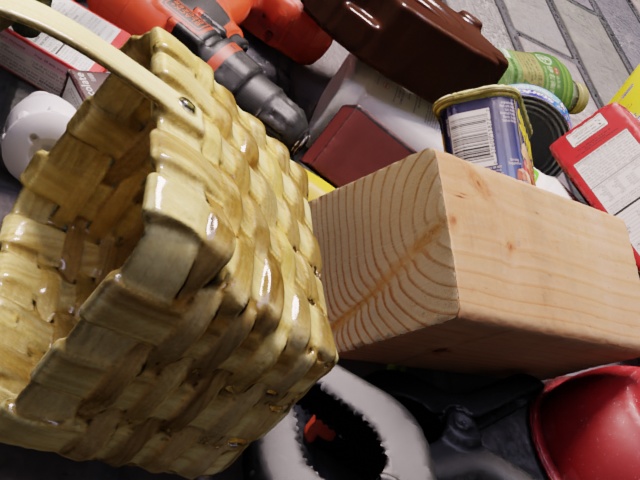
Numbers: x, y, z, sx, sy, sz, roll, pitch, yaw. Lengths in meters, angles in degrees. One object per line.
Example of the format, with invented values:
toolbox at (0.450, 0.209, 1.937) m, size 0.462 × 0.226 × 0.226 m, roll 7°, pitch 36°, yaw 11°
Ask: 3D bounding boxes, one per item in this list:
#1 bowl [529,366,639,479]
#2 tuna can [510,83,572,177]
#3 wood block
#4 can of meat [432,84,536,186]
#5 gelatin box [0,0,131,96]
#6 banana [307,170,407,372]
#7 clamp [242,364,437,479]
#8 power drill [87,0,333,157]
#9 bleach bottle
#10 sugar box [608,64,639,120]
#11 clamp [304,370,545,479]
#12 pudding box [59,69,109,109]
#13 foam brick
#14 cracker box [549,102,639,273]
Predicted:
bowl at (0.211, 0.132, 0.662) m, size 0.162 × 0.055 × 0.162 m, roll 24°, pitch 33°, yaw -17°
tuna can at (0.165, -0.085, 0.880) m, size 0.086 × 0.086 × 0.033 m, roll 32°, pitch 30°, yaw -4°
wood block at (0.098, 0.024, 0.614) m, size 0.205 × 0.091 × 0.090 m, roll 13°, pitch 63°, yaw -47°
can of meat at (0.113, -0.042, 0.703) m, size 0.102 × 0.057 × 0.084 m, roll 43°, pitch 40°, yaw -66°
gelatin box at (-0.175, -0.129, 0.682) m, size 0.089 × 0.030 × 0.073 m, roll 29°, pitch 34°, yaw -9°
banana at (0.009, 0.001, 0.669) m, size 0.198 × 0.037 × 0.069 m, roll 48°, pitch 33°, yaw 21°
clamp at (0.035, 0.129, 0.488) m, size 0.164 × 0.036 × 0.210 m, roll -10°, pitch 53°, yaw -29°
power drill at (-0.055, -0.147, 0.789) m, size 0.184 × 0.057 × 0.187 m, roll 40°, pitch 31°, yaw 4°
bleach bottle at (0.114, -0.047, 0.806) m, size 0.250 × 0.068 × 0.102 m, roll 31°, pitch 32°, yaw -9°
sugar box at (0.297, -0.095, 1.007) m, size 0.048 × 0.093 × 0.176 m, roll 31°, pitch 31°, yaw -3°
clamp at (0.073, 0.104, 0.588) m, size 0.171 × 0.039 × 0.120 m, roll 22°, pitch 28°, yaw -18°
pudding box at (-0.098, -0.051, 0.640) m, size 0.089 × 0.039 × 0.113 m, roll -2°, pitch 47°, yaw -43°
foam brick at (0.034, -0.049, 0.719) m, size 0.078 × 0.051 × 0.053 m, roll 37°, pitch 0°, yaw -12°
cracker box at (0.282, 0.013, 0.818) m, size 0.164 × 0.072 × 0.214 m, roll 37°, pitch 21°, yaw -46°
